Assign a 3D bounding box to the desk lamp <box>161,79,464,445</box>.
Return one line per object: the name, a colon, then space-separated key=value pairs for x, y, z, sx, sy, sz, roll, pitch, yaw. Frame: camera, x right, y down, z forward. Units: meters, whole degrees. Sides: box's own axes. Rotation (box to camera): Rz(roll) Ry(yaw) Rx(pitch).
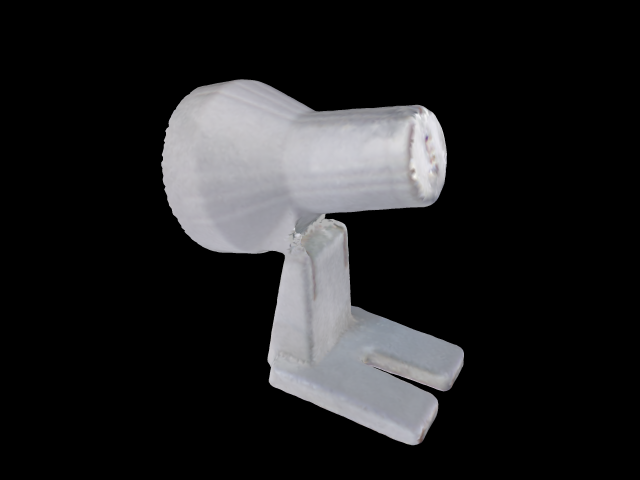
desk lamp: x=0.004 y=0.001 z=0.400 sx=0.202 sy=0.214 sz=0.118 roll=17 pitch=36 yaw=25
